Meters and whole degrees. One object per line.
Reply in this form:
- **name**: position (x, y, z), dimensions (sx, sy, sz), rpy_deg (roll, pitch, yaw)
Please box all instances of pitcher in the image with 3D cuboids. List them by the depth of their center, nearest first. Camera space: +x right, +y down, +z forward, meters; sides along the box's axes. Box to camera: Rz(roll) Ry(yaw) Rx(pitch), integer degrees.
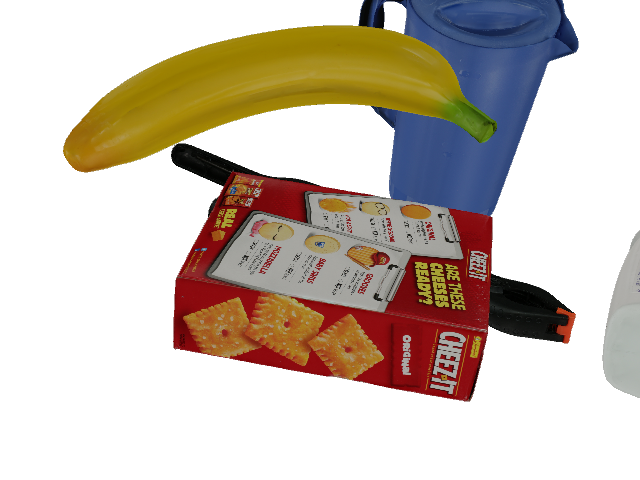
- **pitcher**: position (0.119, -0.127, 0.971), dimensions (0.144, 0.149, 0.243), rpy_deg (-15, -39, -19)

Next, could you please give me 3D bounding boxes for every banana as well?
- **banana**: position (-0.020, -0.070, 0.494), dimensions (0.197, 0.037, 0.069), rpy_deg (-7, 44, -10)

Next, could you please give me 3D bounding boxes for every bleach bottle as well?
- **bleach bottle**: position (0.260, 0.035, 0.743), dimensions (0.103, 0.068, 0.250), rpy_deg (10, 20, 19)

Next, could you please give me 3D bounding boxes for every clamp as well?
- **clamp**: position (0.157, 0.048, 0.997), dimensions (0.172, 0.039, 0.120), rpy_deg (20, 32, 19)
- **clamp**: position (-0.041, -0.038, 1.070), dimensions (0.209, 0.036, 0.165), rpy_deg (14, 20, -20)

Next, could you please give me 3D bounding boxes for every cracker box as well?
- **cracker box**: position (0.015, 0.030, 0.792), dimensions (0.214, 0.072, 0.164), rpy_deg (10, 31, 5)
